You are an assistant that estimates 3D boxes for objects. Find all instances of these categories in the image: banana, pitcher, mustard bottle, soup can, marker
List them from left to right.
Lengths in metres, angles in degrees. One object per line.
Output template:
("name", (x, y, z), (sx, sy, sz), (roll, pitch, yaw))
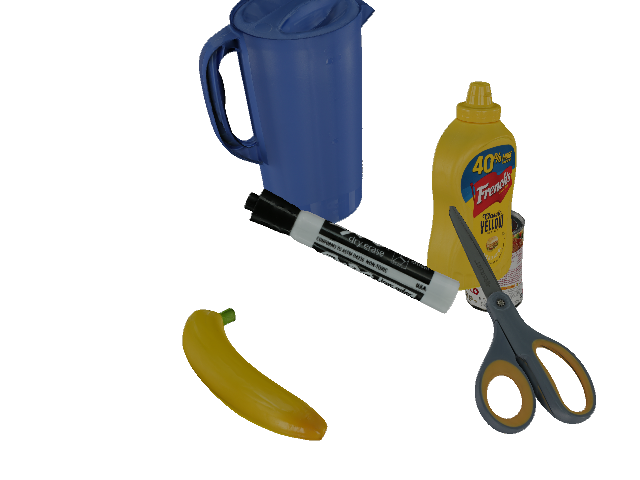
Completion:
("banana", (-0.065, 0.100, 0.854), (0.069, 0.037, 0.198), (-10, 30, -24))
("pitcher", (-0.026, -0.135, 1.123), (0.149, 0.243, 0.144), (9, 39, 19))
("marker", (0.016, 0.005, 0.566), (0.121, 0.020, 0.020), (25, 0, 1))
("mustard bottle", (0.146, -0.054, 1.009), (0.096, 0.192, 0.058), (-15, 24, -38))
("soup can", (0.199, 0.022, 1.220), (0.068, 0.102, 0.068), (-4, 29, 2))

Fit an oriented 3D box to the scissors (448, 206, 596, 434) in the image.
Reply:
("scissors", (0.126, 0.065, 0.817), (0.096, 0.202, 0.016), (-29, -26, -19))
